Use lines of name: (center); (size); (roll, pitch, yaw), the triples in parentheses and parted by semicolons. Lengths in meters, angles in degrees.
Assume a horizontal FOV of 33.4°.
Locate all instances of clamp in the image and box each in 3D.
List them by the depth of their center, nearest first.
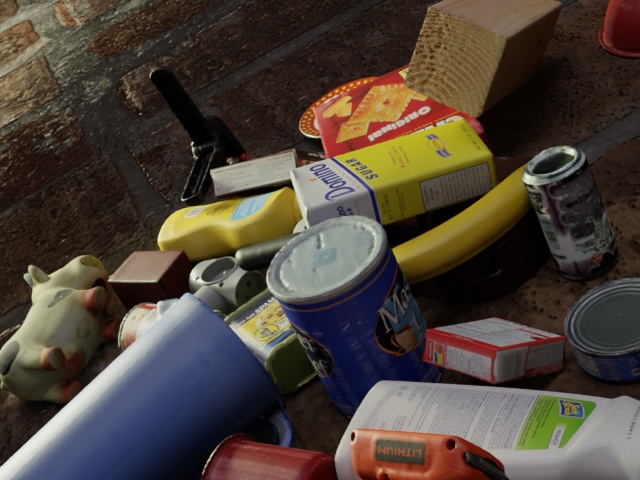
clamp: (-0.007, 0.001, 1.025); (0.120, 0.039, 0.172); (-47, 30, -13)
clamp: (-0.137, -0.119, 1.269); (0.036, 0.164, 0.209); (-17, -3, 15)

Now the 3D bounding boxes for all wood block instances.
wood block: (0.179, -0.212, 1.148); (0.090, 0.091, 0.205); (27, 30, 17)

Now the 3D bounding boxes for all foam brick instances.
foam brick: (-0.177, 0.047, 1.157); (0.078, 0.053, 0.051); (-1, 39, 36)

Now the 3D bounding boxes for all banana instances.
banana: (0.119, -0.010, 0.923); (0.198, 0.037, 0.070); (-28, 35, 0)

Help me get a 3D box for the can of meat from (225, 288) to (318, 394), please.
can of meat: (-0.027, 0.086, 0.973); (0.102, 0.057, 0.084); (-35, 32, -20)

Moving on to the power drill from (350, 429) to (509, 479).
power drill: (0.036, 0.217, 0.674); (0.185, 0.057, 0.187); (-5, 61, 41)

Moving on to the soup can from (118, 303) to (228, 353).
soup can: (-0.136, 0.098, 1.031); (0.102, 0.068, 0.068); (2, 41, 39)

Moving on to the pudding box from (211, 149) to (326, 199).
pudding box: (-0.054, -0.073, 1.214); (0.114, 0.039, 0.089); (-13, -4, 25)

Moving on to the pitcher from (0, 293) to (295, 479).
pitcher: (-0.149, 0.174, 0.884); (0.242, 0.145, 0.149); (-41, 20, -16)

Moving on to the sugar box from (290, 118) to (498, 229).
sugar box: (0.066, -0.056, 0.988); (0.176, 0.048, 0.093); (-15, 29, -3)

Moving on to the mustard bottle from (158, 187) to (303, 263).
mustard bottle: (-0.076, -0.019, 1.169); (0.192, 0.058, 0.096); (-12, 17, 25)

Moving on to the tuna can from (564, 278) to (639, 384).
tuna can: (0.234, 0.069, 0.818); (0.086, 0.033, 0.086); (-20, 31, 12)

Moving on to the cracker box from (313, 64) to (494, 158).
cracker box: (0.088, -0.110, 1.169); (0.164, 0.072, 0.214); (-23, 31, 6)

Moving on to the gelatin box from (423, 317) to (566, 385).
gelatin box: (0.137, 0.086, 0.834); (0.089, 0.030, 0.073); (-4, 11, -41)

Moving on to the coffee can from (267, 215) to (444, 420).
coffee can: (0.031, 0.066, 0.878); (0.103, 0.140, 0.103); (-20, 31, 12)

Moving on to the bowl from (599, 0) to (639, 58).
bowl: (0.387, -0.270, 1.194); (0.162, 0.055, 0.162); (-20, 32, 13)

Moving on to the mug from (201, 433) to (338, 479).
mug: (-0.033, 0.205, 0.782); (0.082, 0.093, 0.117); (1, 71, 32)

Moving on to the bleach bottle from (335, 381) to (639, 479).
bleach bottle: (0.141, 0.150, 0.742); (0.251, 0.068, 0.102); (-2, 36, 33)
